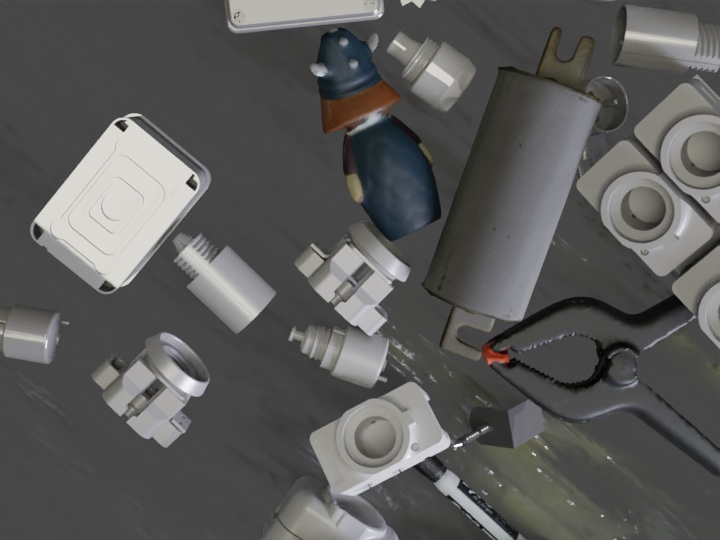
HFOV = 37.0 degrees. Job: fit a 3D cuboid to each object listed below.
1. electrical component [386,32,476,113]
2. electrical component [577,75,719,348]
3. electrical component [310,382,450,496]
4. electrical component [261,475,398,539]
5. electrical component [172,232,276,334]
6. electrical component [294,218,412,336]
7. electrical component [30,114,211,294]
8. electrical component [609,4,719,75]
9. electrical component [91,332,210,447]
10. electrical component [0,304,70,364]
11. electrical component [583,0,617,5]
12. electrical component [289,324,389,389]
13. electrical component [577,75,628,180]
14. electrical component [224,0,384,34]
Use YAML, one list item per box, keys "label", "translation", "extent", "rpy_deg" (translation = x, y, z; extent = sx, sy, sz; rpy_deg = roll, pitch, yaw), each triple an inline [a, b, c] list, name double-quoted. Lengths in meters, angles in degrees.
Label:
- label: "electrical component"
  translation: [0.048, -0.145, 0.767]
  extent: [0.062, 0.043, 0.043]
  rpy_deg: [35, 98, -5]
- label: "electrical component"
  translation: [0.252, -0.028, 0.739]
  extent: [0.186, 0.060, 0.105]
  rpy_deg: [48, 117, 7]
- label: "electrical component"
  translation: [0.015, 0.126, 0.797]
  extent: [0.089, 0.055, 0.050]
  rpy_deg: [-28, 72, 4]
- label: "electrical component"
  translation: [-0.019, 0.203, 0.820]
  extent: [0.095, 0.053, 0.059]
  rpy_deg: [34, 98, -6]
- label: "electrical component"
  translation: [-0.106, 0.004, 0.791]
  extent: [0.081, 0.043, 0.043]
  rpy_deg: [44, 97, -7]
- label: "electrical component"
  translation: [0.000, 0.000, 0.784]
  extent: [0.078, 0.058, 0.057]
  rpy_deg: [44, 100, -7]
- label: "electrical component"
  translation: [-0.171, -0.048, 0.775]
  extent: [0.078, 0.057, 0.113]
  rpy_deg: [40, 97, -6]
- label: "electrical component"
  translation: [0.223, -0.161, 0.764]
  extent: [0.081, 0.043, 0.043]
  rpy_deg: [7, 99, -2]
- label: "electrical component"
  translation: [-0.150, 0.084, 0.798]
  extent: [0.057, 0.058, 0.078]
  rpy_deg: [-43, 97, 9]
- label: "electrical component"
  translation: [-0.258, 0.045, 0.799]
  extent: [0.078, 0.040, 0.040]
  rpy_deg: [10, 99, -2]
- label: "electrical component"
  translation: [0.155, -0.209, 0.739]
  extent: [0.079, 0.077, 0.043]
  rpy_deg: [7, 100, -1]
- label: "electrical component"
  translation: [-0.015, 0.060, 0.802]
  extent: [0.078, 0.040, 0.040]
  rpy_deg: [20, 99, -3]
- label: "electrical component"
  translation: [0.172, -0.107, 0.842]
  extent: [0.043, 0.077, 0.079]
  rpy_deg: [-17, 97, -25]
- label: "electrical component"
  translation: [-0.042, -0.223, 0.746]
  extent: [0.109, 0.056, 0.108]
  rpy_deg: [-5, 100, 1]
